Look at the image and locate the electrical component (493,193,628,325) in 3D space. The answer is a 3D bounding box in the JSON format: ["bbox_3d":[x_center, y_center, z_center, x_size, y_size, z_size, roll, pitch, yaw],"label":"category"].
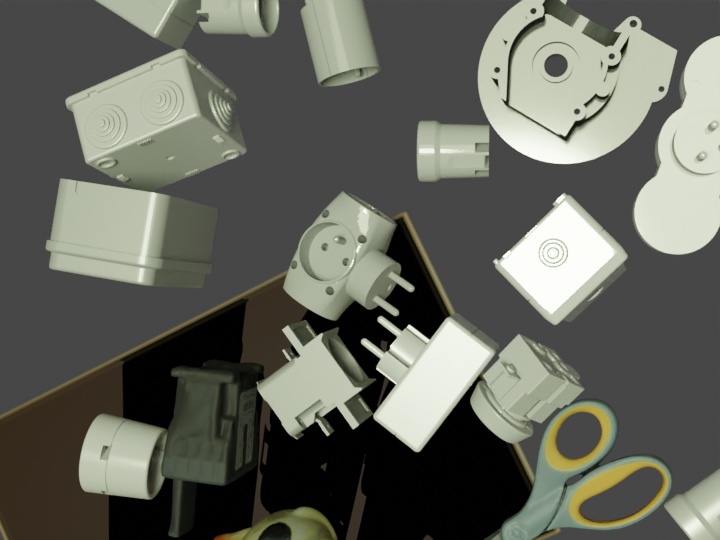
[{"bbox_3d":[0.127,-0.004,0.665,0.062,0.096,0.061,-45,83,9],"label":"electrical component"}]

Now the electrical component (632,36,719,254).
[{"bbox_3d":[0.209,-0.076,0.657,0.052,0.074,0.138,20,95,11],"label":"electrical component"}]

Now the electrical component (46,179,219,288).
[{"bbox_3d":[-0.148,-0.022,0.715,0.078,0.113,0.057,9,90,12],"label":"electrical component"}]

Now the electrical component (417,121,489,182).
[{"bbox_3d":[0.062,-0.078,0.707,0.046,0.040,0.040,1,91,7],"label":"electrical component"}]

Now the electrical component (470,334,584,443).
[{"bbox_3d":[0.105,0.078,0.694,0.055,0.066,0.048,-48,47,17],"label":"electrical component"}]

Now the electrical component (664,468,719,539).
[{"bbox_3d":[0.222,0.150,0.678,0.046,0.040,0.040,-39,83,5],"label":"electrical component"}]

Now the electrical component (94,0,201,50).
[{"bbox_3d":[-0.139,-0.205,0.742,0.066,0.047,0.076,33,98,9],"label":"electrical component"}]

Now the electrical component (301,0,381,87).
[{"bbox_3d":[-0.017,-0.168,0.719,0.043,0.043,0.081,-14,88,12],"label":"electrical component"}]

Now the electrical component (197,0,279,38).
[{"bbox_3d":[-0.083,-0.179,0.736,0.046,0.040,0.040,3,92,18],"label":"electrical component"}]

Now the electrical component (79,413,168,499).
[{"bbox_3d":[-0.163,0.131,0.751,0.047,0.055,0.055,9,93,8],"label":"electrical component"}]

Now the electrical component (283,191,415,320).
[{"bbox_3d":[0.000,0.000,0.714,0.079,0.044,0.077,35,98,22],"label":"electrical component"}]

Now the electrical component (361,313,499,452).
[{"bbox_3d":[0.036,0.062,0.710,0.076,0.047,0.083,38,98,9],"label":"electrical component"}]

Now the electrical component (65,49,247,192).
[{"bbox_3d":[-0.132,-0.095,0.718,0.100,0.100,0.048,-21,75,12],"label":"electrical component"}]

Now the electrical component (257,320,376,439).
[{"bbox_3d":[-0.031,0.077,0.728,0.064,0.042,0.081,-37,83,12],"label":"electrical component"}]
